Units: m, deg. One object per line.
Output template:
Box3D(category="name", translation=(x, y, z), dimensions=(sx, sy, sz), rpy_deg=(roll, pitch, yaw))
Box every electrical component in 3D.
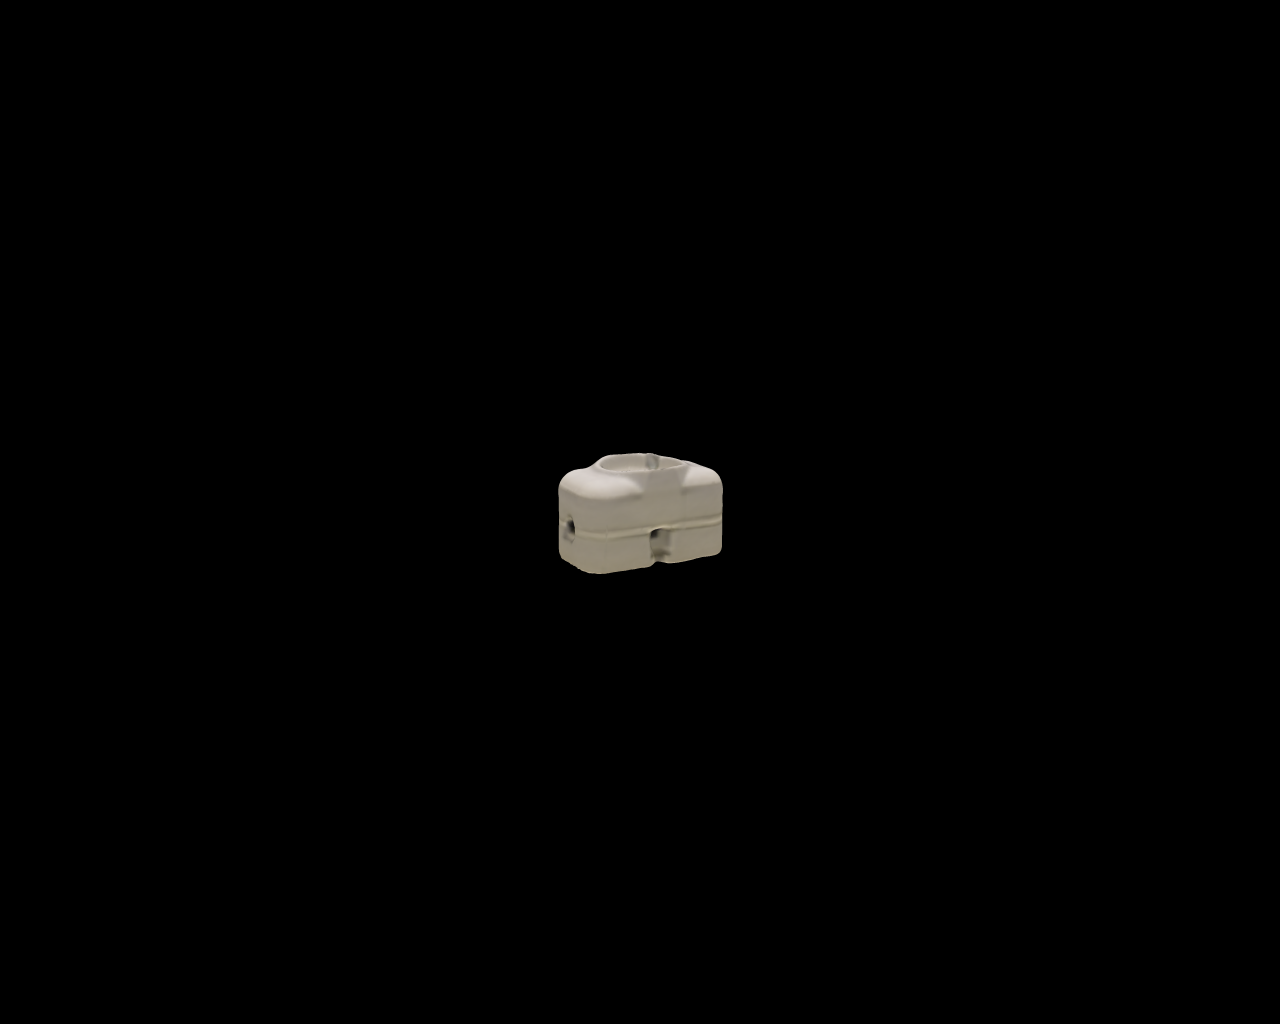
Box3D(category="electrical component", translation=(0.001, -0.003, 0.650), dimensions=(0.095, 0.059, 0.054), rpy_deg=(-7, 16, -26))
